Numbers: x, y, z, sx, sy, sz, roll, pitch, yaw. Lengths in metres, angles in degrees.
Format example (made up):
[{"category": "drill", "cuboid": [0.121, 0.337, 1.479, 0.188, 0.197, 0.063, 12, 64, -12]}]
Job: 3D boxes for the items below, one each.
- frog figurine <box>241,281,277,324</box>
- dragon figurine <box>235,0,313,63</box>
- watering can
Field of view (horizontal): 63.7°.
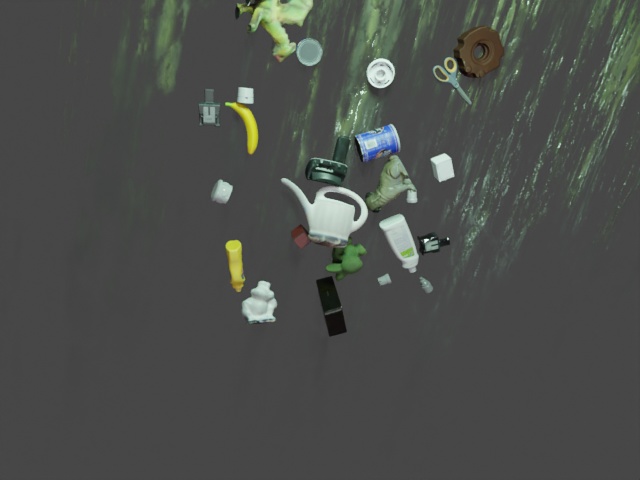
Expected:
[{"category": "frog figurine", "cuboid": [-0.236, 0.242, 1.991, 0.137, 0.121, 0.161, -5, 76, 0]}, {"category": "dragon figurine", "cuboid": [-0.138, -0.774, 1.631, 0.244, 0.124, 0.403, -8, 115, -27]}, {"category": "watering can", "cuboid": [0.006, -0.095, 1.881, 0.347, 0.104, 0.225, 13, 85, -14]}]
